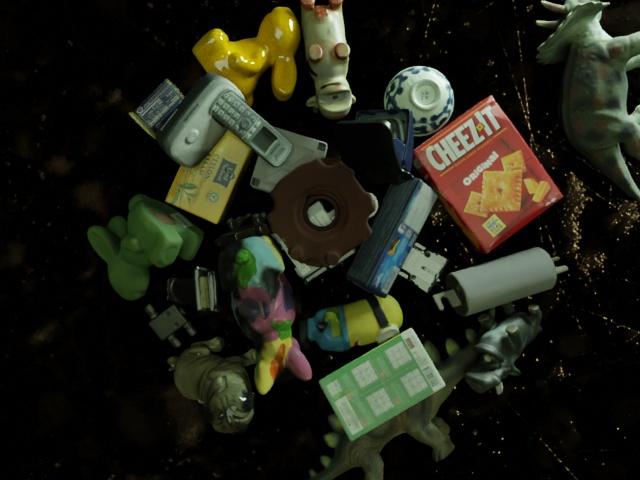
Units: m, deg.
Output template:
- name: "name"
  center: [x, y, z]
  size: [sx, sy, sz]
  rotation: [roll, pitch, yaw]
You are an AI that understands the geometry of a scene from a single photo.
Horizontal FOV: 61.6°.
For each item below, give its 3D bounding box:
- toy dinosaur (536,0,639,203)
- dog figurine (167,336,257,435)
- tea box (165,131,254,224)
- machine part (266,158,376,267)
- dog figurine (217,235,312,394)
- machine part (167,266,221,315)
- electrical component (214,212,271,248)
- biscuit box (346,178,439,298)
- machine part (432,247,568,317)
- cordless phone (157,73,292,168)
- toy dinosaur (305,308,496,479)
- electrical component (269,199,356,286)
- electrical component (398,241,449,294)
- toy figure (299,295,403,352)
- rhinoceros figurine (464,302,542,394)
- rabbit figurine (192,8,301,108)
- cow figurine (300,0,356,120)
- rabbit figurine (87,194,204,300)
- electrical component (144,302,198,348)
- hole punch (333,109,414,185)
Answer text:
- name: "toy dinosaur"
  center: [0.464, -0.233, 0.897]
  size: [0.192, 0.131, 0.404]
  rotation: [-5, 97, 11]
- name: "dog figurine"
  center: [-0.183, 0.237, 0.870]
  size: [0.172, 0.190, 0.121]
  rotation: [1, 93, 1]
- name: "tea box"
  center: [-0.180, -0.121, 0.912]
  size: [0.098, 0.068, 0.169]
  rotation: [23, 91, -2]
- name: "machine part"
  center: [0.002, -0.044, 0.865]
  size: [0.179, 0.056, 0.179]
  rotation: [0, 93, 2]
- name: "dog figurine"
  center: [-0.084, 0.126, 0.855]
  size: [0.108, 0.191, 0.219]
  rotation: [-17, 58, -7]
- name: "machine part"
  center: [-0.209, 0.086, 0.899]
  size: [0.039, 0.139, 0.084]
  rotation: [-12, 93, -44]
- name: "electrical component"
  center: [-0.129, -0.017, 0.907]
  size: [0.078, 0.102, 0.045]
  rotation: [-23, 101, -33]
- name: "biscuit box"
  center: [0.121, -0.006, 0.907]
  size: [0.059, 0.063, 0.202]
  rotation: [31, 86, -38]
- name: "machine part"
  center: [0.305, 0.070, 0.911]
  size: [0.243, 0.079, 0.079]
  rotation: [-16, 93, -9]
- name: "cordless phone"
  center: [-0.146, -0.154, 0.845]
  size: [0.184, 0.089, 0.146]
  rotation: [38, 90, -26]
- name: "toy dinosaur"
  center: [0.146, 0.280, 0.921]
  size: [0.471, 0.105, 0.198]
  rotation: [-33, 89, -10]
- name: "electrical component"
  center: [-0.002, -0.003, 0.926]
  size: [0.134, 0.058, 0.115]
  rotation: [-33, 95, 1]
- name: "electrical component"
  center: [0.189, 0.055, 0.937]
  size: [0.119, 0.048, 0.075]
  rotation: [35, 93, -1]
- name: "toy figure"
  center: [0.053, 0.144, 0.923]
  size: [0.180, 0.082, 0.089]
  rotation: [-7, 93, 2]
- name: "rhinoceros figurine"
  center: [0.304, 0.176, 0.900]
  size: [0.190, 0.073, 0.111]
  rotation: [-35, 125, -36]
- name: "rabbit figurine"
  center: [-0.099, -0.301, 0.879]
  size: [0.173, 0.122, 0.162]
  rotation: [-39, 98, 1]
- name: "cow figurine"
  center: [0.011, -0.292, 0.891]
  size: [0.086, 0.127, 0.195]
  rotation: [-8, 79, -1]
- name: "rabbit figurine"
  center: [-0.309, 0.021, 0.898]
  size: [0.159, 0.121, 0.170]
  rotation: [36, 107, 1]
- name: "electrical component"
  center: [-0.264, 0.142, 0.947]
  size: [0.063, 0.021, 0.094]
  rotation: [-39, 92, 1]
- name: "hole punch"
  center: [0.096, -0.158, 0.894]
  size: [0.142, 0.092, 0.115]
  rotation: [6, 126, 32]
